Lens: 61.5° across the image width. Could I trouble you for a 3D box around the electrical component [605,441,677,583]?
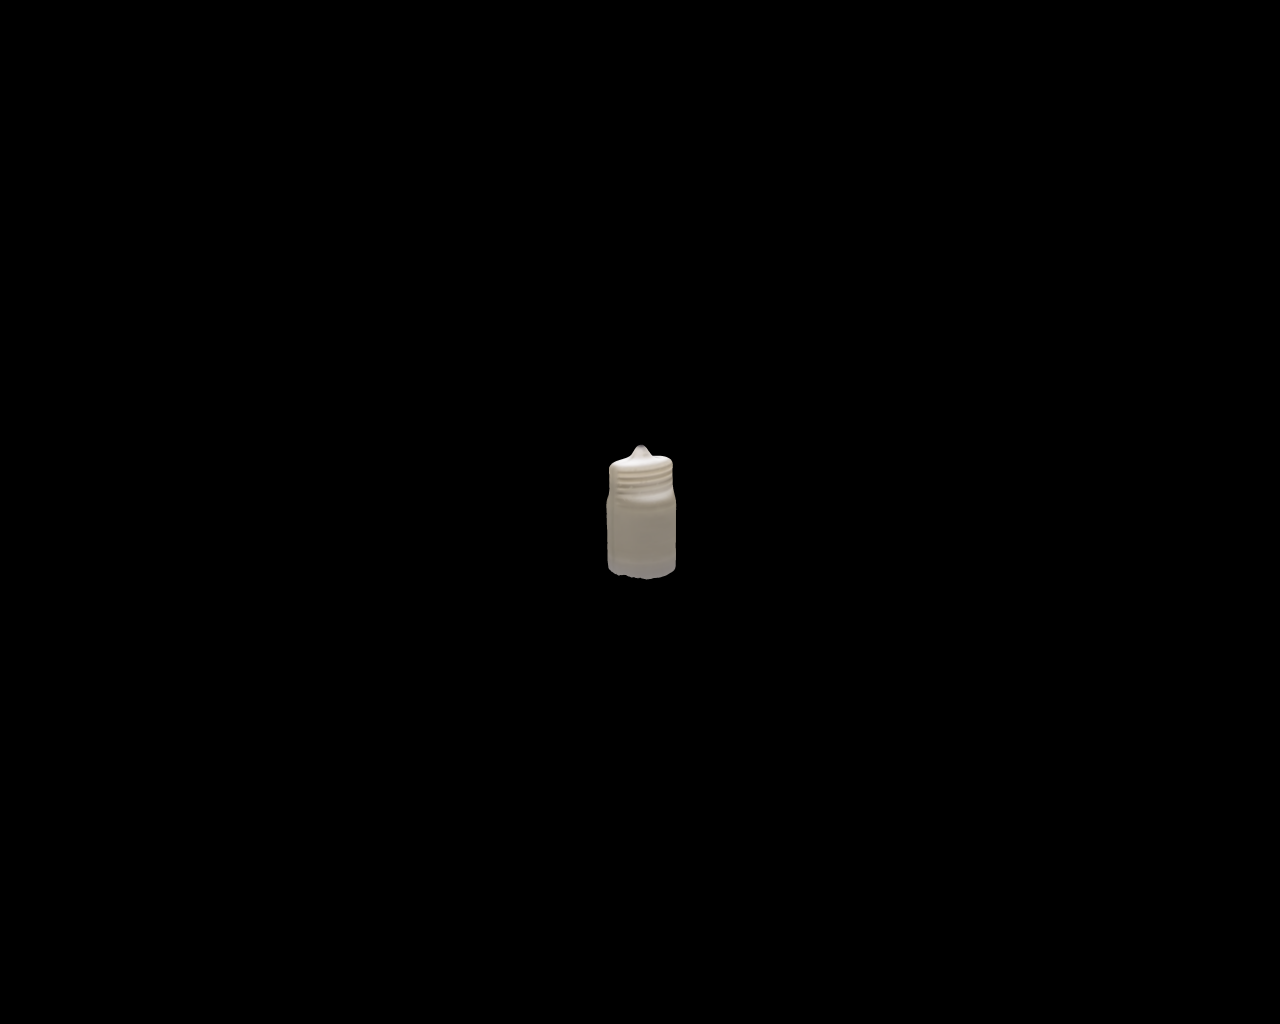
[{"bbox_3d":[0.001,-0.003,0.650,0.043,0.080,0.043,0,16,0],"label":"electrical component"}]
